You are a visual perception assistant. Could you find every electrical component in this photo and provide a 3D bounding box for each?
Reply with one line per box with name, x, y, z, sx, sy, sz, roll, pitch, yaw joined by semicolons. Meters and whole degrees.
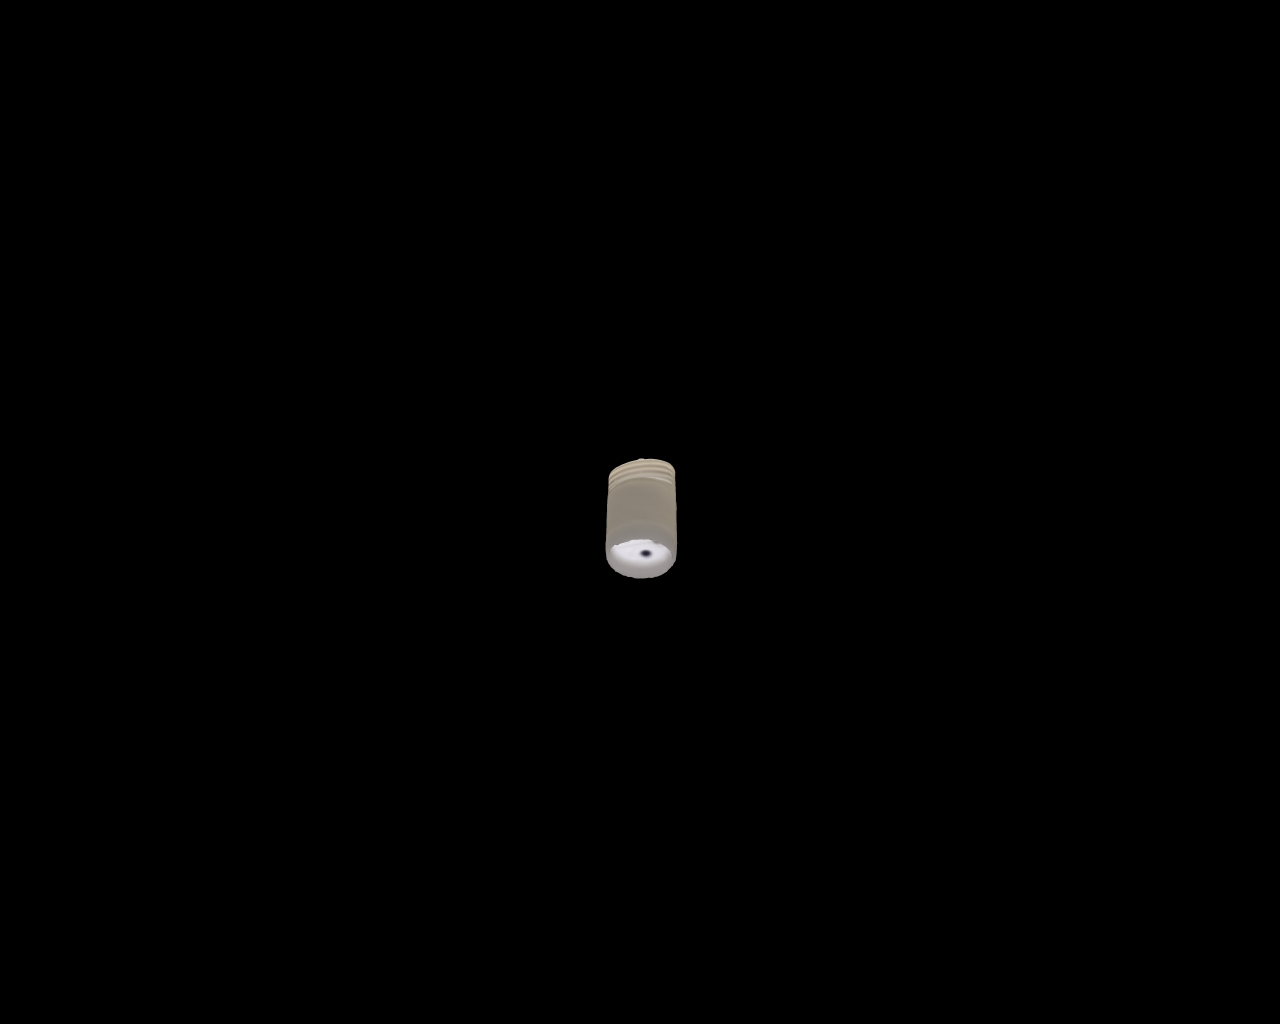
electrical component;0.001;-0.003;0.650;0.043;0.081;0.043;0;-39;0
